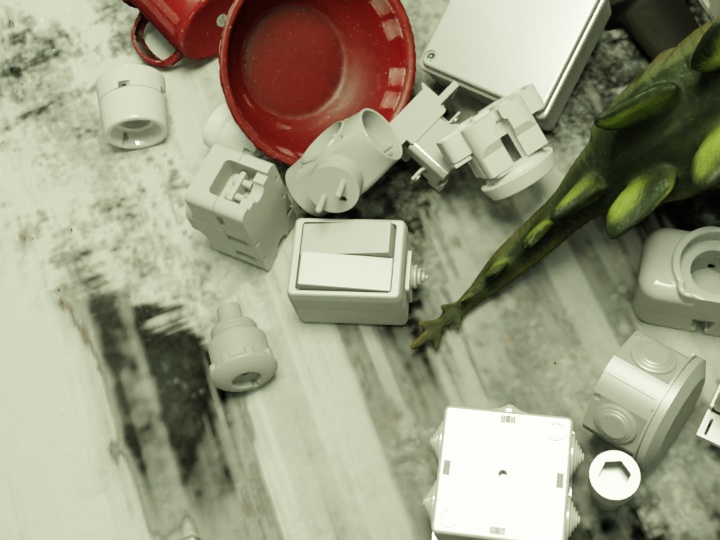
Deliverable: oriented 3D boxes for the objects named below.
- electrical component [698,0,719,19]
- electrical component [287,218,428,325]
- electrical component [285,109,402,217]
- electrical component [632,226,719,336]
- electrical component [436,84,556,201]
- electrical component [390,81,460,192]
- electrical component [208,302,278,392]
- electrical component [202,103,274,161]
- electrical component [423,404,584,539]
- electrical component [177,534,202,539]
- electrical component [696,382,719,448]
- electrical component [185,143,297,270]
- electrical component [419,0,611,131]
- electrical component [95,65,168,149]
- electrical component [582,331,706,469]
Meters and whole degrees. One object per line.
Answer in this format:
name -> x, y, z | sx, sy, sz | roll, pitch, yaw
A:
electrical component -> 0.325, -0.200, 0.807 | 0.089, 0.061, 0.150 | -23, 65, -3
electrical component -> 0.000, 0.000, 0.767 | 0.096, 0.061, 0.061 | 2, 66, 9
electrical component -> -0.015, -0.067, 0.756 | 0.077, 0.044, 0.079 | -35, 21, 29
electrical component -> 0.238, 0.008, 0.729 | 0.095, 0.059, 0.053 | 10, 68, 13
electrical component -> 0.102, -0.086, 0.762 | 0.078, 0.058, 0.057 | -33, 100, -5
electrical component -> 0.053, -0.097, 0.807 | 0.064, 0.042, 0.081 | 42, 78, 4
electrical component -> -0.088, 0.052, 0.767 | 0.048, 0.048, 0.062 | -19, 58, 0
electrical component -> -0.093, -0.103, 0.839 | 0.046, 0.040, 0.040 | 35, 75, 16
electrical component -> 0.094, 0.138, 0.700 | 0.100, 0.048, 0.099 | 4, 68, 11
electrical component -> -0.090, 0.213, 0.694 | 0.076, 0.047, 0.083 | -20, 65, -1
electrical component -> 0.289, 0.094, 0.681 | 0.121, 0.063, 0.078 | 25, 72, 18
electrical component -> -0.089, -0.046, 0.785 | 0.056, 0.089, 0.050 | 21, 71, 17
electrical component -> 0.118, -0.177, 0.816 | 0.109, 0.056, 0.108 | 27, 93, 19
electrical component -> -0.180, -0.129, 0.856 | 0.055, 0.055, 0.047 | -12, 69, 3
electrical component -> 0.185, 0.083, 0.694 | 0.051, 0.080, 0.080 | 30, 74, 25
